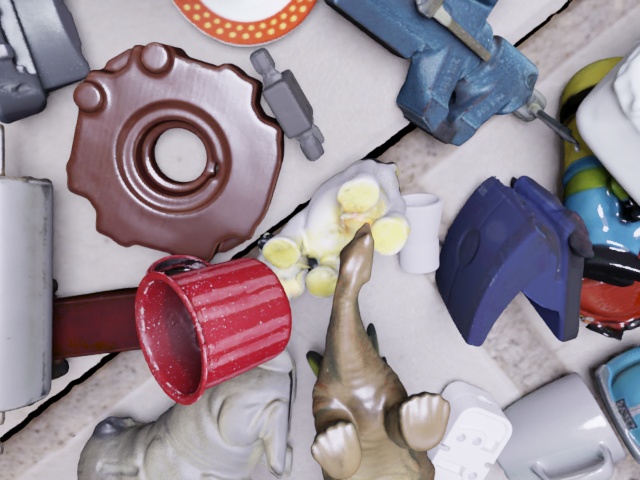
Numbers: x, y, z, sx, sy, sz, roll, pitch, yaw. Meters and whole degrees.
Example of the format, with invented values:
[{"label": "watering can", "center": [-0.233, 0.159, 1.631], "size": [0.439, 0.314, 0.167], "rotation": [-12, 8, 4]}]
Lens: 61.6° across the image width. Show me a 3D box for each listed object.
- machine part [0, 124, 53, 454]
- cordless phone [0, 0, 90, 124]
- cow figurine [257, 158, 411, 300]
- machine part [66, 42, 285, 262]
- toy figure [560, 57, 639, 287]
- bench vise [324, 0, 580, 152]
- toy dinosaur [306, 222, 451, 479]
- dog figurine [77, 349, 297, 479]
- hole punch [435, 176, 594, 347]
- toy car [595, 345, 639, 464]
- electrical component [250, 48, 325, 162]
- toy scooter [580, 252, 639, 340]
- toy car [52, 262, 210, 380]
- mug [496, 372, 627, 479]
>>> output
[{"label": "machine part", "center": [-0.243, 0.037, 0.404], "size": [0.079, 0.079, 0.243], "rotation": [1, 94, -4]}, {"label": "cordless phone", "center": [-0.254, -0.143, 0.337], "size": [0.089, 0.184, 0.146], "rotation": [-8, 105, 22]}, {"label": "cow figurine", "center": [-0.003, -0.002, 0.449], "size": [0.167, 0.098, 0.068], "rotation": [-37, 108, 25]}, {"label": "machine part", "center": [-0.113, -0.067, 0.435], "size": [0.179, 0.056, 0.179], "rotation": [-1, 106, -4]}, {"label": "toy figure", "center": [0.228, -0.058, 0.416], "size": [0.089, 0.082, 0.180], "rotation": [21, 74, -16]}, {"label": "bench vise", "center": [0.124, -0.196, 0.386], "size": [0.223, 0.129, 0.240], "rotation": [31, 105, -13]}, {"label": "toy dinosaur", "center": [0.052, 0.206, 0.441], "size": [0.105, 0.199, 0.470], "rotation": [-7, 109, -1]}, {"label": "dog figurine", "center": [-0.119, 0.159, 0.464], "size": [0.191, 0.121, 0.172], "rotation": [5, 95, 2]}, {"label": "hole punch", "center": [0.148, 0.015, 0.438], "size": [0.092, 0.142, 0.115], "rotation": [-6, 116, 2]}, {"label": "toy car", "center": [0.338, 0.134, 0.466], "size": [0.162, 0.103, 0.109], "rotation": [-3, 62, -17]}, {"label": "electrical component", "center": [-0.024, -0.109, 0.424], "size": [0.021, 0.063, 0.094], "rotation": [-27, 114, 14]}, {"label": "toy scooter", "center": [0.297, 0.032, 0.476], "size": [0.184, 0.075, 0.135], "rotation": [-28, 102, 0]}, {"label": "toy car", "center": [-0.178, 0.069, 0.466], "size": [0.202, 0.053, 0.089], "rotation": [-8, 95, 4]}, {"label": "mug", "center": [0.217, 0.191, 0.500], "size": [0.107, 0.110, 0.080], "rotation": [-30, 111, 17]}]
